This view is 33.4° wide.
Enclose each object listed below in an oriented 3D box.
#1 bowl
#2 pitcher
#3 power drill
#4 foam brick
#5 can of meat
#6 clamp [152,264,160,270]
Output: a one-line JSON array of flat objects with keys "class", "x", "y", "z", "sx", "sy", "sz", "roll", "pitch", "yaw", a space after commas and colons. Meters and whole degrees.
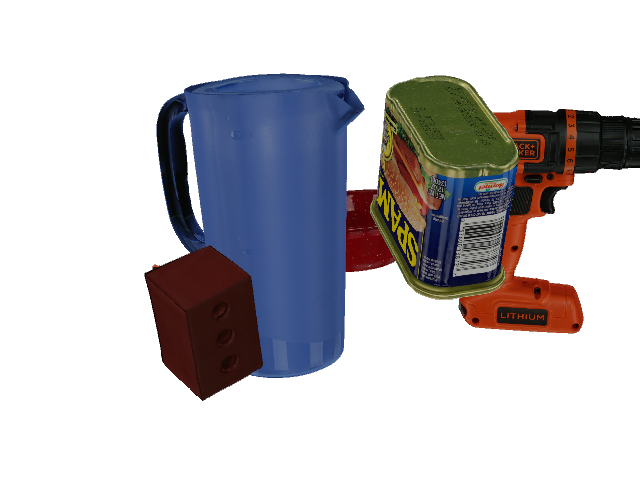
[{"class": "bowl", "x": 0.033, "y": -0.007, "z": 1.076, "sx": 0.162, "sy": 0.055, "sz": 0.162, "roll": -5, "pitch": 15, "yaw": 1}, {"class": "pitcher", "x": -0.048, "y": -0.016, "z": 0.890, "sx": 0.144, "sy": 0.243, "sz": 0.149, "roll": -7, "pitch": 15, "yaw": -19}, {"class": "power drill", "x": 0.188, "y": -0.018, "z": 0.890, "sx": 0.184, "sy": 0.188, "sz": 0.057, "roll": 3, "pitch": 20, "yaw": 10}, {"class": "foam brick", "x": -0.076, "y": 0.053, "z": 0.705, "sx": 0.052, "sy": 0.078, "sz": 0.051, "roll": -27, "pitch": 39, "yaw": -28}, {"class": "can of meat", "x": 0.068, "y": -0.032, "z": 0.592, "sx": 0.057, "sy": 0.084, "sz": 0.102, "roll": -7, "pitch": 38, "yaw": -13}, {"class": "clamp", "x": -0.121, "y": 0.076, "z": 1.190, "sx": 0.210, "sy": 0.036, "sz": 0.164, "roll": 19, "pitch": 23, "yaw": 29}]
